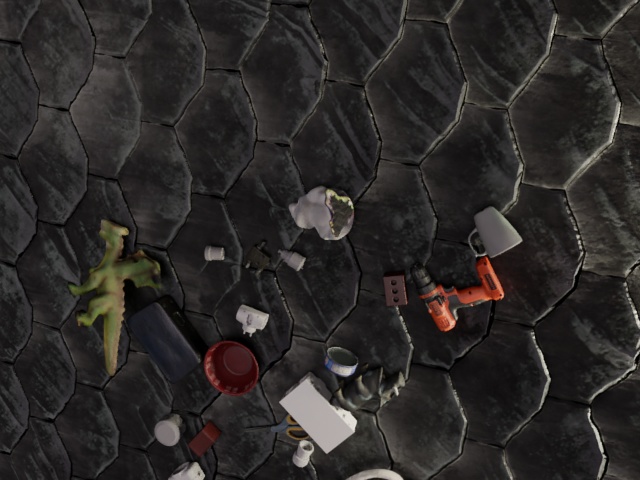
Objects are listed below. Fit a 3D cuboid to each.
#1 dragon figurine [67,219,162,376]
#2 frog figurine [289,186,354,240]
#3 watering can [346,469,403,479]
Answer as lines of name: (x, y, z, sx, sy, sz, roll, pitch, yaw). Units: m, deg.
dragon figurine: (-0.548, 0.138, 1.425, 0.241, 0.122, 0.414, -27, 78, 12)
frog figurine: (0.004, -0.065, 1.296, 0.159, 0.124, 0.136, -6, 112, 51)
watering can: (0.109, 0.755, 1.393, 0.344, 0.105, 0.224, -39, 90, 17)
